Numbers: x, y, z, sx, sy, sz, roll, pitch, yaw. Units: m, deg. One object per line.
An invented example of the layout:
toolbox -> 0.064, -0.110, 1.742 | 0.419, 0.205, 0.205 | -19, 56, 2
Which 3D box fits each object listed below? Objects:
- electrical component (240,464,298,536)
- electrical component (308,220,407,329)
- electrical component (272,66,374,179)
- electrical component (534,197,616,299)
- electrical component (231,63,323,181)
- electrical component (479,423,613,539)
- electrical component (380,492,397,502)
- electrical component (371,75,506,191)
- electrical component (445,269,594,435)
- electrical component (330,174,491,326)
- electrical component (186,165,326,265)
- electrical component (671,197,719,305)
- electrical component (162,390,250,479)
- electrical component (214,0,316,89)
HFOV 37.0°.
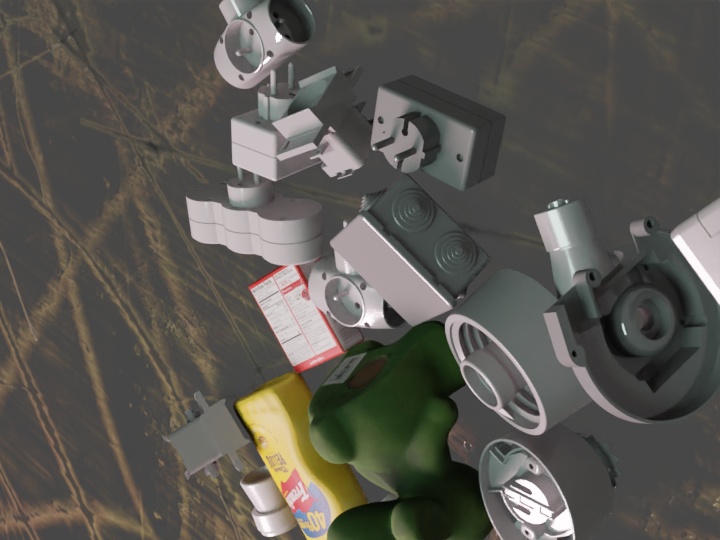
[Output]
electrical component -> -0.084, 0.218, 1.020 | 0.045, 0.045, 0.055 | -8, 105, 46
electrical component -> 0.000, 0.000, 0.828 | 0.077, 0.044, 0.079 | 14, 120, 39
electrical component -> -0.020, -0.104, 0.774 | 0.042, 0.081, 0.064 | -13, 130, 48
electrical component -> 0.138, -0.014, 0.692 | 0.044, 0.044, 0.065 | -18, 93, 47
electrical component -> -0.058, -0.117, 0.808 | 0.047, 0.066, 0.076 | 24, 126, 34
electrical component -> 0.128, 0.158, 0.760 | 0.099, 0.064, 0.099 | 24, 126, 37
electrical component -> 0.050, 0.214, 0.891 | 0.077, 0.043, 0.079 | 43, 133, 20
electrical component -> 0.040, -0.088, 0.721 | 0.083, 0.076, 0.047 | 30, 128, 30
electrical component -> 0.102, 0.060, 0.718 | 0.108, 0.060, 0.108 | 47, 162, 21
electrical component -> 0.035, -0.013, 0.753 | 0.100, 0.048, 0.100 | 45, 161, -3
electrical component -> -0.088, -0.056, 0.878 | 0.138, 0.052, 0.073 | 16, 121, 39
electrical component -> 0.214, -0.016, 0.575 | 0.061, 0.096, 0.061 | 56, 139, 7
electrical component -> -0.142, 0.156, 0.991 | 0.078, 0.063, 0.121 | 59, 168, 4
electrical component -> -0.081, -0.188, 0.809 | 0.077, 0.044, 0.079 | -26, 92, 47
